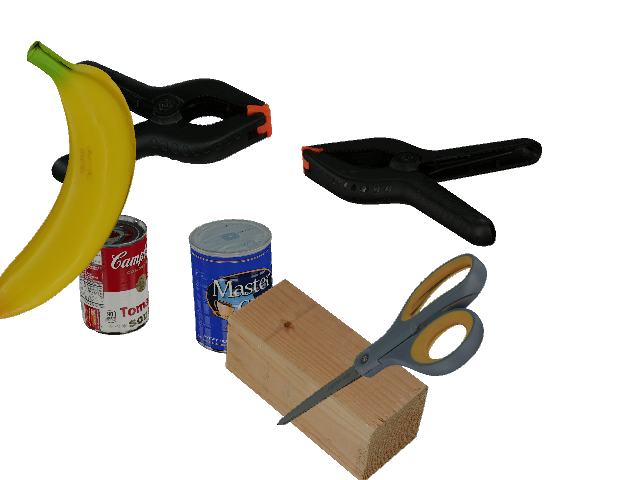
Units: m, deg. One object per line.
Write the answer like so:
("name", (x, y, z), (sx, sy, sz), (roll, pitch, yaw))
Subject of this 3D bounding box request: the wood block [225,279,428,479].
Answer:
("wood block", (0.003, 0.145, 1.131), (0.206, 0.090, 0.090), (36, 50, 28))

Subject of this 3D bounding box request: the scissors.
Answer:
("scissors", (0.043, 0.091, 0.734), (0.016, 0.202, 0.096), (35, 18, -26))

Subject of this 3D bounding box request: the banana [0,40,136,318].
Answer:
("banana", (-0.148, -0.028, 0.624), (0.069, 0.198, 0.037), (11, 35, -13))

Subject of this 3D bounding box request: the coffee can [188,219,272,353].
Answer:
("coffee can", (-0.111, 0.057, 1.347), (0.103, 0.140, 0.103), (-1, 24, 0))

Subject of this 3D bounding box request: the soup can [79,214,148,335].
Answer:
("soup can", (-0.205, 0.034, 1.061), (0.068, 0.102, 0.068), (2, 26, -1))

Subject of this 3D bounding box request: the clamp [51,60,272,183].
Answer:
("clamp", (-0.126, -0.102, 0.844), (0.171, 0.120, 0.039), (-6, -30, -6))

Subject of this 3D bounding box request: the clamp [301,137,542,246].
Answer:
("clamp", (0.085, -0.061, 0.944), (0.210, 0.036, 0.164), (14, 35, 28))
